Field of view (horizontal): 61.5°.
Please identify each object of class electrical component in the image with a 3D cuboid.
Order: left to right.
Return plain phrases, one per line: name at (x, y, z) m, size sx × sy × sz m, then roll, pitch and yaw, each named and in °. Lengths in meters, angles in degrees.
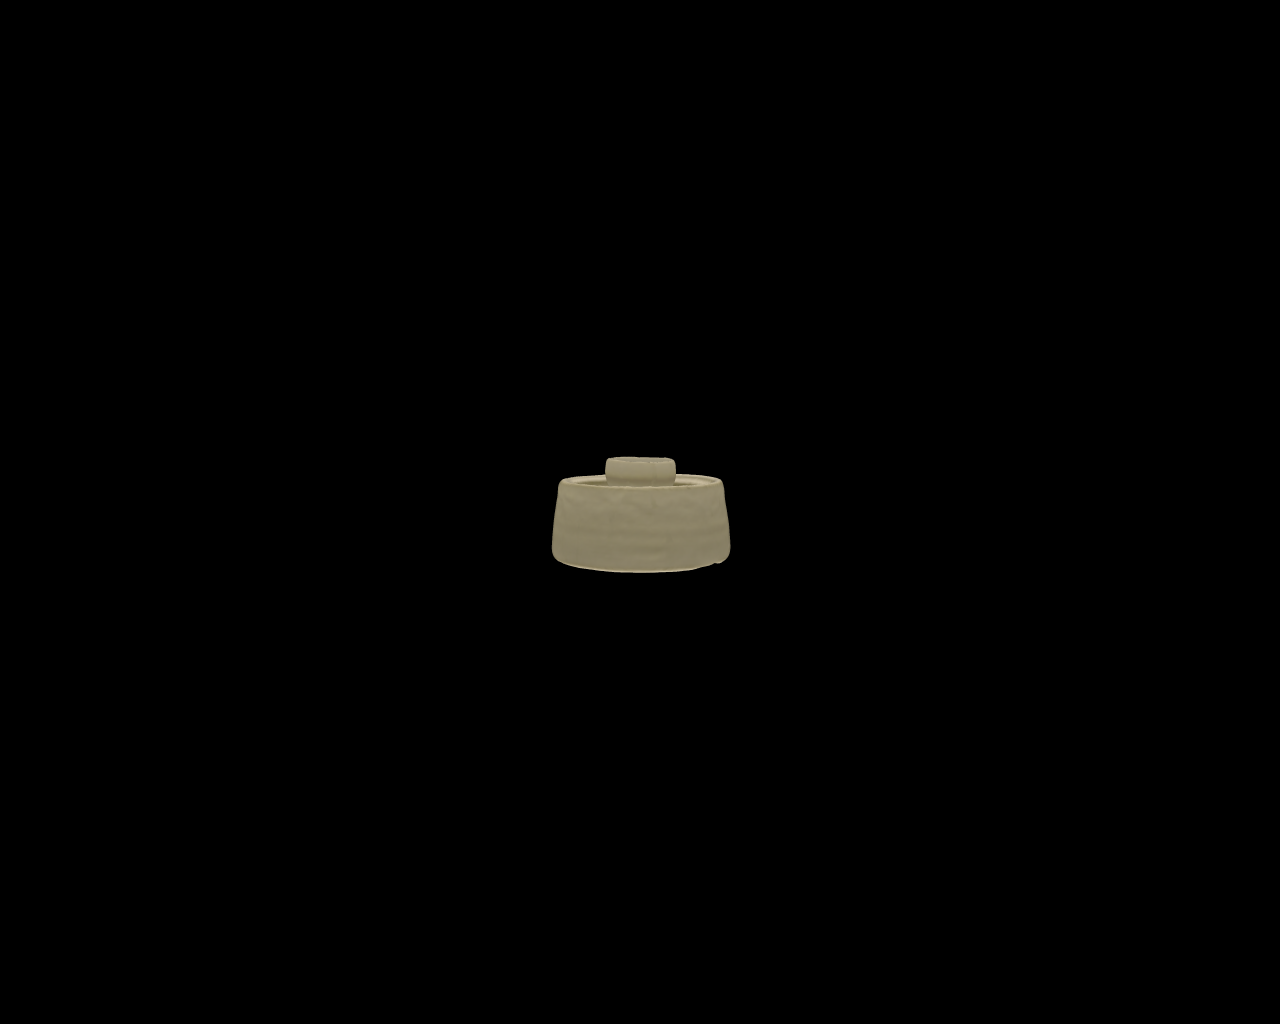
electrical component at (0.001, -0.003, 0.650) m, size 0.108 × 0.060 × 0.108 m, roll 0°, pitch 7°, yaw 0°
